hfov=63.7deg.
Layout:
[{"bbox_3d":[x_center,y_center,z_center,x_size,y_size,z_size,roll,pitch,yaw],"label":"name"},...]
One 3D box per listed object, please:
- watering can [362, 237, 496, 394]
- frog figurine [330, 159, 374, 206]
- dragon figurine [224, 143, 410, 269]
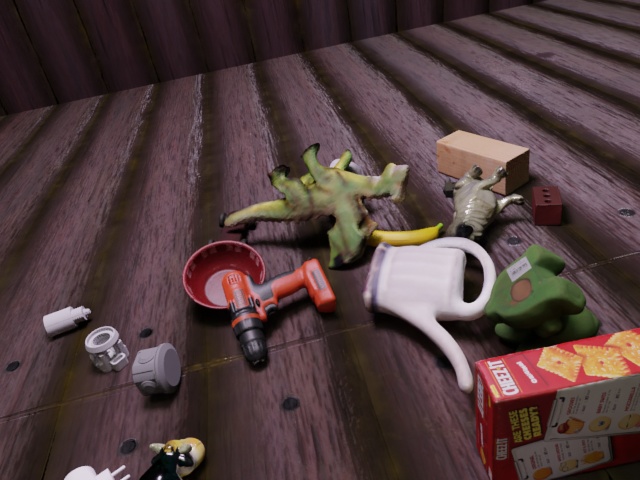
[{"bbox_3d":[0.177,0.098,0.868,0.224,0.102,0.355,2,35,21],"label":"watering can"},{"bbox_3d":[0.040,-0.129,1.227,0.123,0.135,0.161,-10,29,-32],"label":"frog figurine"},{"bbox_3d":[0.003,-0.054,1.080,0.407,0.121,0.246,-34,67,13],"label":"dragon figurine"}]
